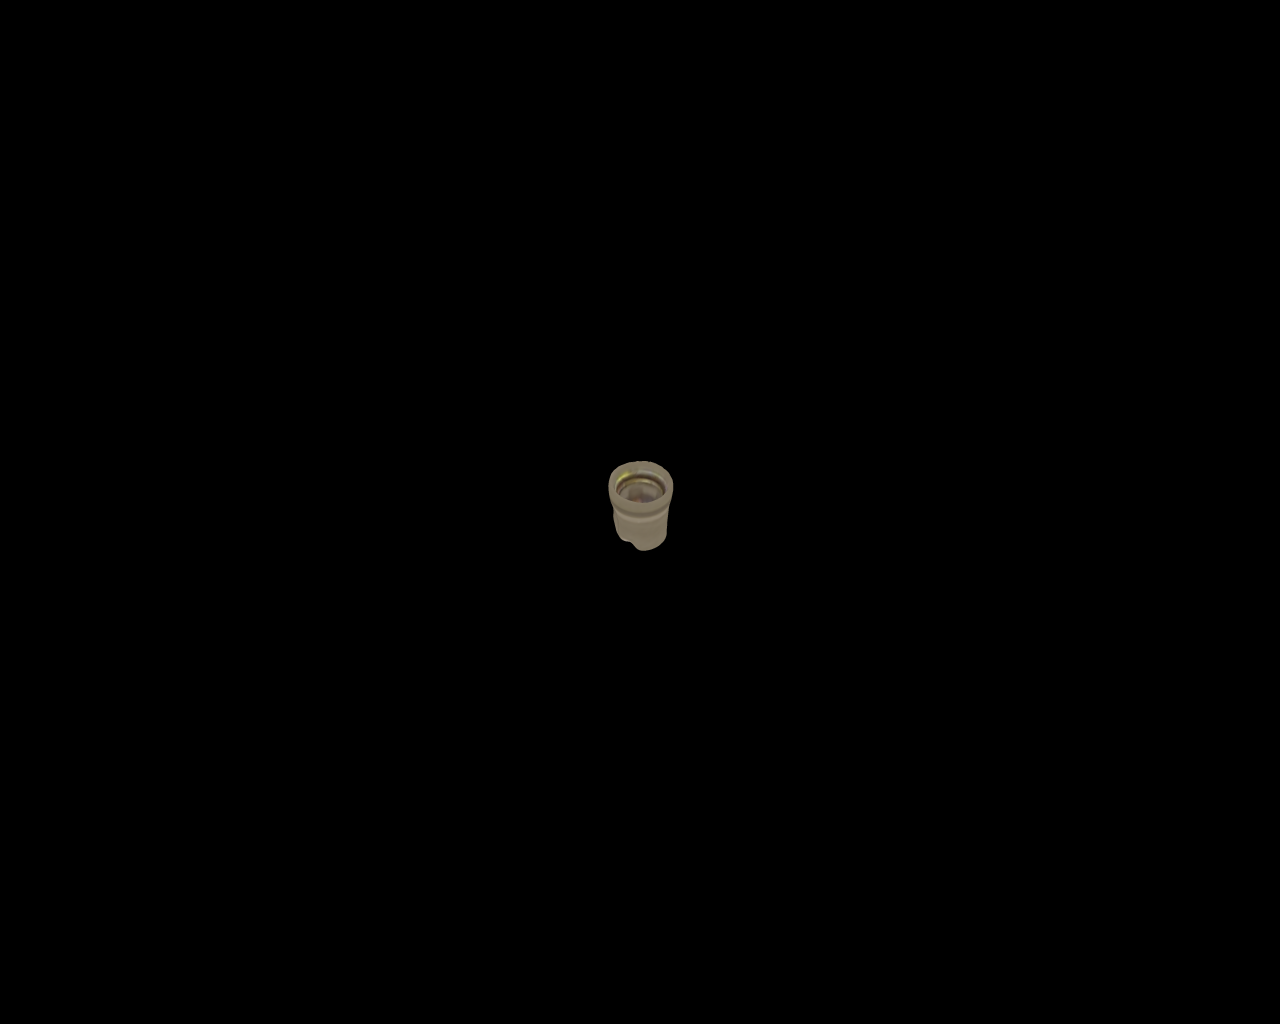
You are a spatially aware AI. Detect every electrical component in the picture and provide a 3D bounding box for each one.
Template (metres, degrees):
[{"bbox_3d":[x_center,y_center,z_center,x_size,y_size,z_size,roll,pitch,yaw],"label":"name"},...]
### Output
[{"bbox_3d":[0.001,-0.003,0.650,0.040,0.046,0.040,0,45,0],"label":"electrical component"}]
